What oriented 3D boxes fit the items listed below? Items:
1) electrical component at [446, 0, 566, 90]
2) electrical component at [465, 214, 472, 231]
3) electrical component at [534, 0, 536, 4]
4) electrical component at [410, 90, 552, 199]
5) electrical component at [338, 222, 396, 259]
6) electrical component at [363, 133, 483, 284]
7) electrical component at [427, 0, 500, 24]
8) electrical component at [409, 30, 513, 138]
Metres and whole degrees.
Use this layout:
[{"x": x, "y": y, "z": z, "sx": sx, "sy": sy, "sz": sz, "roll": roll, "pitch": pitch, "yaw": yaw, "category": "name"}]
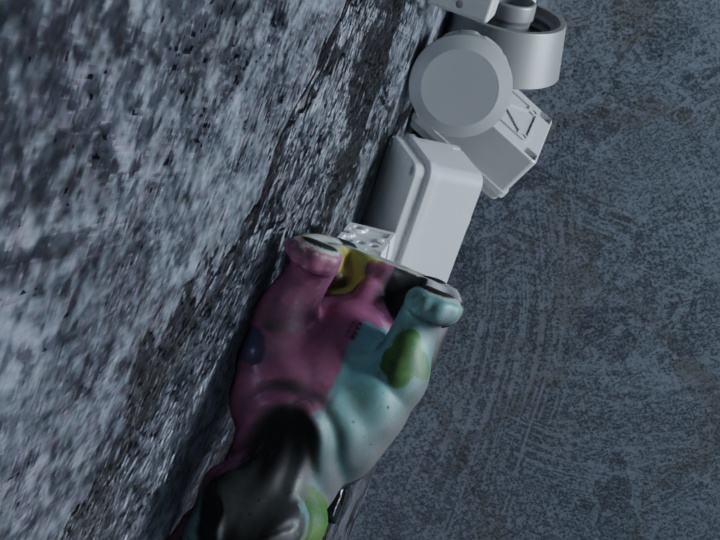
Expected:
[{"x": 0.128, "y": -0.207, "z": 0.939, "sx": 0.108, "sy": 0.108, "sz": 0.060, "roll": -58, "pitch": 161, "yaw": -57, "category": "electrical component"}, {"x": 0.060, "y": -0.056, "z": 0.965, "sx": 0.051, "sy": 0.080, "sz": 0.080, "roll": -46, "pitch": 157, "yaw": -86, "category": "electrical component"}, {"x": 0.146, "y": -0.268, "z": 1.088, "sx": 0.057, "sy": 0.058, "sz": 0.078, "roll": 96, "pitch": 16, "yaw": -75, "category": "electrical component"}, {"x": 0.111, "y": -0.134, "z": 0.971, "sx": 0.056, "sy": 0.109, "sz": 0.108, "roll": -45, "pitch": -173, "yaw": 33, "category": "electrical component"}, {"x": 0.000, "y": 0.000, "z": 0.815, "sx": 0.066, "sy": 0.048, "sz": 0.055, "roll": -54, "pitch": 156, "yaw": -65, "category": "electrical component"}, {"x": 0.045, "y": -0.044, "z": 0.866, "sx": 0.078, "sy": 0.057, "sz": 0.113, "roll": -117, "pitch": -140, "yaw": -58, "category": "electrical component"}, {"x": 0.081, "y": -0.221, "z": 0.763, "sx": 0.075, "sy": 0.047, "sz": 0.083, "roll": -54, "pitch": 164, "yaw": -64, "category": "electrical component"}, {"x": 0.081, "y": -0.149, "z": 0.849, "sx": 0.051, "sy": 0.080, "sz": 0.080, "roll": -67, "pitch": 176, "yaw": -66, "category": "electrical component"}]
